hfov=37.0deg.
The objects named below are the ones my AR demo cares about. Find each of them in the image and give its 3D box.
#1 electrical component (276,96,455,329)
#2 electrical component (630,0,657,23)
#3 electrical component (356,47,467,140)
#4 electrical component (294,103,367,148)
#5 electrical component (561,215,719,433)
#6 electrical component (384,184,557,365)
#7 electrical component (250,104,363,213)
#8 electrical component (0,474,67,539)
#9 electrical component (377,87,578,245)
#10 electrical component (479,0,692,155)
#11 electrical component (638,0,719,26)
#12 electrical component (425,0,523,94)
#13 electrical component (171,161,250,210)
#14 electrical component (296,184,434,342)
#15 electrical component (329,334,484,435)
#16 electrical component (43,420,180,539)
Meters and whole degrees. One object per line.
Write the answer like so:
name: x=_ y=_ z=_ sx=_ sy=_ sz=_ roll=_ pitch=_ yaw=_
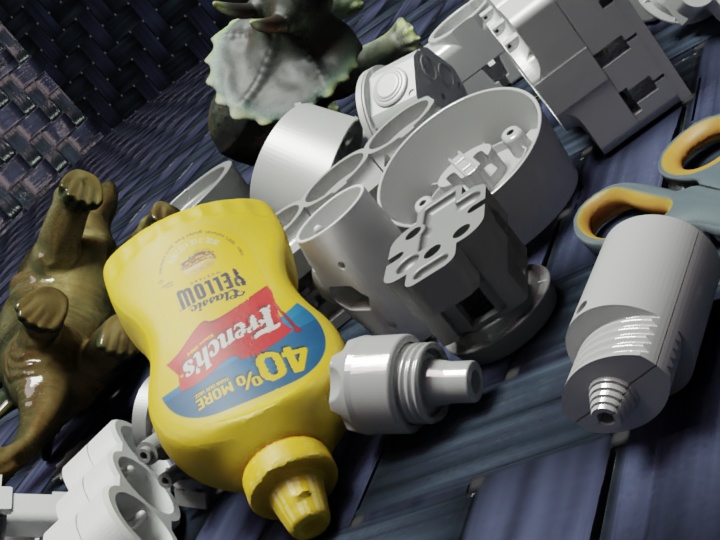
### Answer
electrical component: x=0.003 y=-0.034 z=0.659 sx=0.150 sy=0.061 sz=0.089 roll=-39 pitch=17 yaw=4
electrical component: x=0.195 y=-0.195 z=0.676 sx=0.066 sy=0.047 sz=0.077 roll=-42 pitch=16 yaw=-7
electrical component: x=0.038 y=-0.111 z=0.748 sx=0.051 sy=0.080 sz=0.080 roll=-21 pitch=25 yaw=34
electrical component: x=-0.026 y=-0.089 z=0.837 sx=0.064 sy=0.081 sz=0.042 roll=-19 pitch=39 yaw=-22
electrical component: x=0.094 y=0.022 z=0.367 sx=0.043 sy=0.043 sz=0.081 roll=-24 pitch=24 yaw=43
electrical component: x=0.050 y=0.004 z=0.478 sx=0.058 sy=0.057 sz=0.078 roll=-33 pitch=19 yaw=22
electrical component: x=-0.031 y=-0.065 z=0.755 sx=0.099 sy=0.064 sz=0.099 roll=-51 pitch=-23 yaw=-32
electrical component: x=-0.197 y=0.150 z=0.616 sx=0.081 sy=0.064 sz=0.042 roll=-153 pitch=71 yaw=-71
electrical component: x=0.062 y=-0.046 z=0.564 sx=0.099 sy=0.064 sz=0.099 roll=-36 pitch=18 yaw=14
electrical component: x=0.118 y=-0.131 z=0.613 sx=0.062 sy=0.089 sz=0.150 roll=-36 pitch=18 yaw=12
electrical component: x=0.186 y=-0.171 z=0.606 sx=0.058 sy=0.078 sz=0.057 roll=-40 pitch=-4 yaw=1
electrical component: x=0.091 y=-0.165 z=0.802 sx=0.095 sy=0.059 sz=0.053 roll=-36 pitch=18 yaw=14
electrical component: x=-0.137 y=-0.040 z=0.967 sx=0.108 sy=0.060 sz=0.108 roll=-36 pitch=18 yaw=14
electrical component: x=0.000 y=0.000 z=0.559 sx=0.043 sy=0.077 sz=0.079 roll=-47 pitch=19 yaw=-21
electrical component: x=0.021 y=0.048 z=0.459 sx=0.062 sy=0.043 sz=0.043 roll=-5 pitch=34 yaw=29
electrical component: x=-0.136 y=0.135 z=0.551 sx=0.074 sy=0.052 sz=0.138 roll=-44 pitch=17 yaw=2
